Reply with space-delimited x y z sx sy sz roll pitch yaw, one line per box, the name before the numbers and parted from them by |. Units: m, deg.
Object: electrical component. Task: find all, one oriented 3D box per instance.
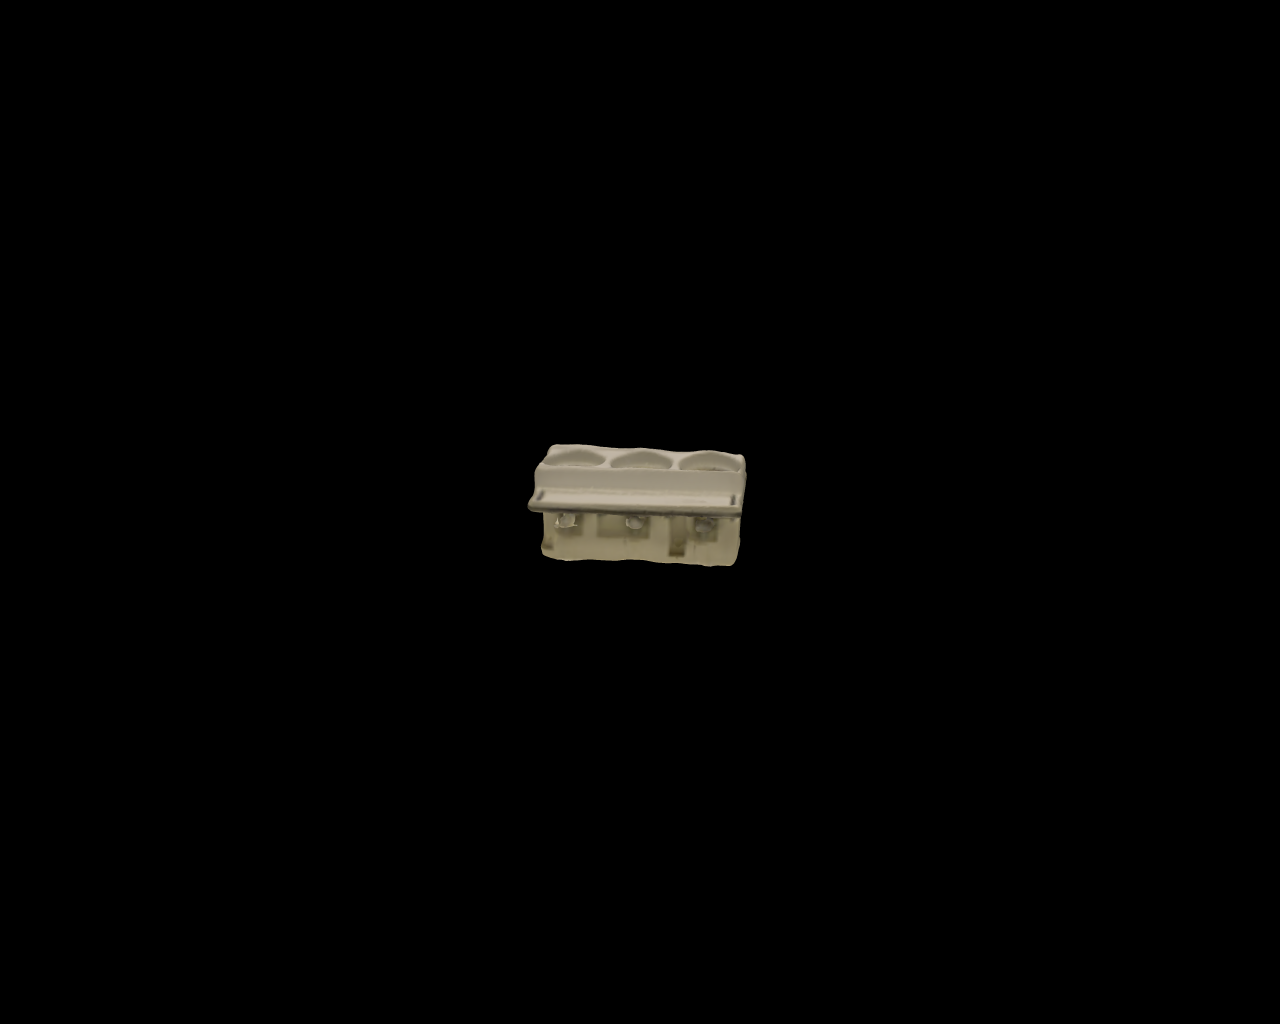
electrical component | 0.001 -0.003 0.650 0.121 0.063 0.079 3 20 7
